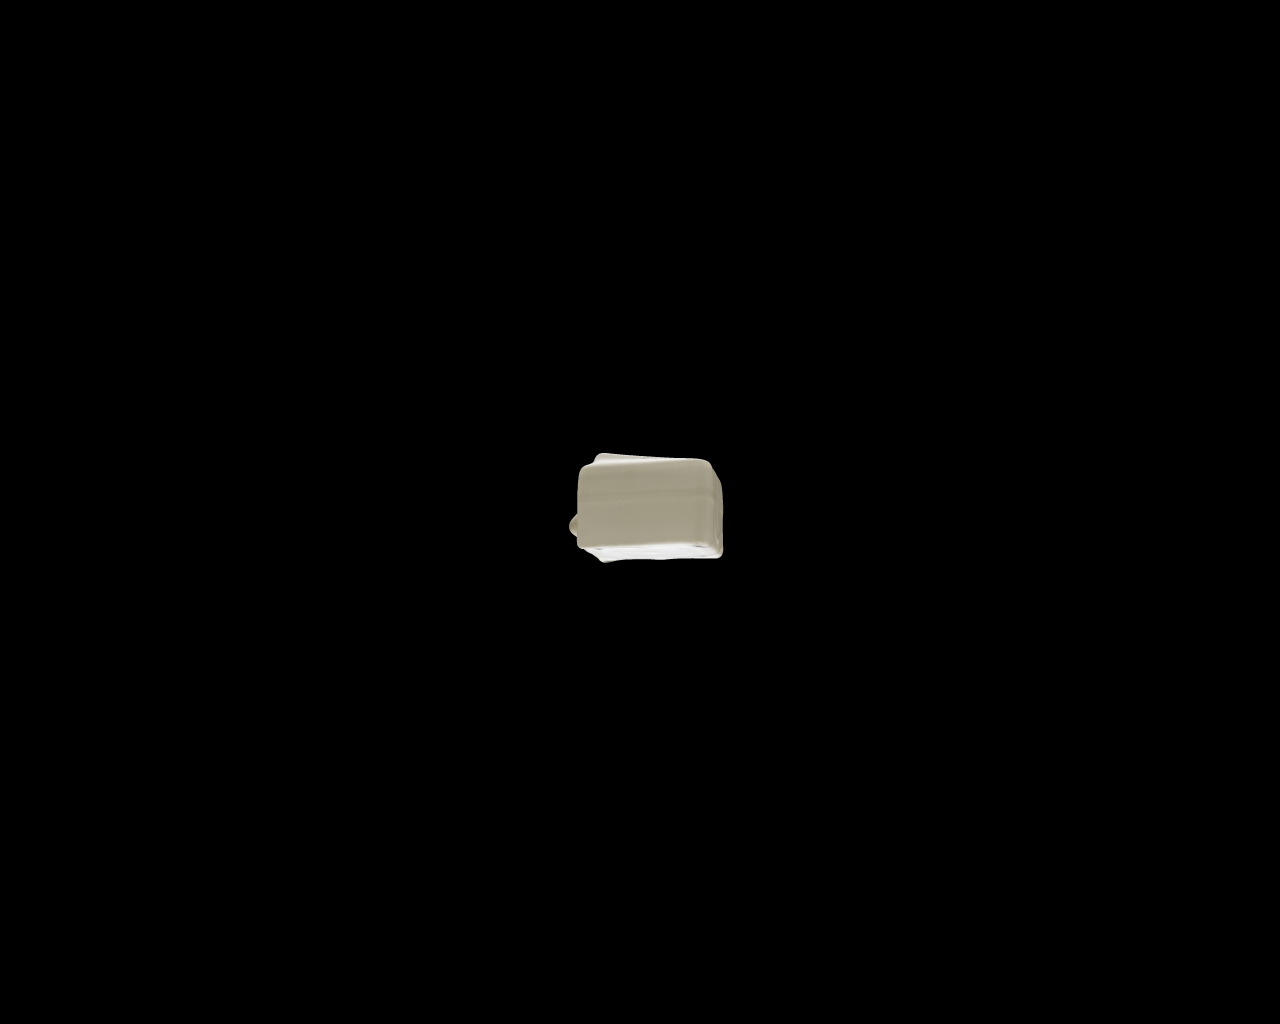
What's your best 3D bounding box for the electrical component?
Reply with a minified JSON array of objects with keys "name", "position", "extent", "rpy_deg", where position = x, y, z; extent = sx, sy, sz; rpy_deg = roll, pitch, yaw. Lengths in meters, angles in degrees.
[{"name":"electrical component","position":[0.001,-0.003,0.650],"extent":[0.096,0.061,0.061],"rpy_deg":[-2,-11,12]}]
